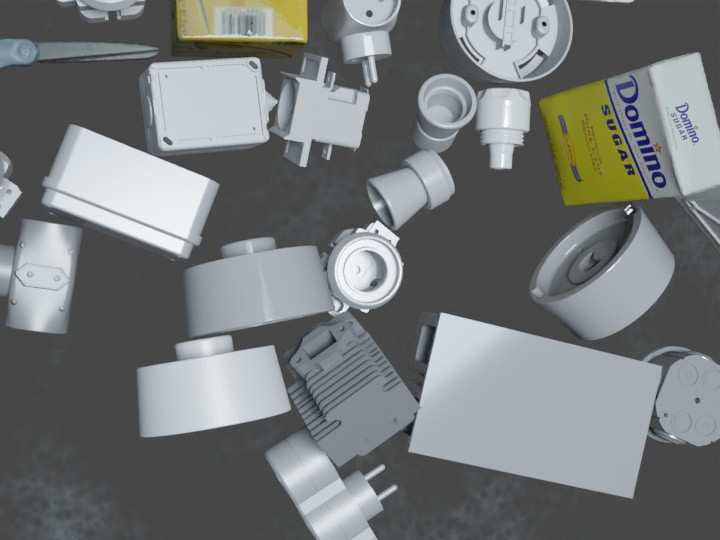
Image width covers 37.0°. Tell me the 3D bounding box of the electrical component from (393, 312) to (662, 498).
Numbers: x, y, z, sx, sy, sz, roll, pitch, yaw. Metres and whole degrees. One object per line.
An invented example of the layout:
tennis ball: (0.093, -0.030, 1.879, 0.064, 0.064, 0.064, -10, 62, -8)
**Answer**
electrical component: (0.129, 0.104, 0.844, 0.186, 0.060, 0.105, 14, 88, -13)

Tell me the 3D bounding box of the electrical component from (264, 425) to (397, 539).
electrical component: (-0.007, 0.177, 0.817, 0.074, 0.052, 0.138, -32, 98, -11)

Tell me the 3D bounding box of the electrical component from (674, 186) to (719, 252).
electrical component: (0.318, -0.049, 0.862, 0.056, 0.109, 0.108, -43, 100, -7)

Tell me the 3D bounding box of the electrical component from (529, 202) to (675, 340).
electrical component: (0.193, 0.006, 0.836, 0.060, 0.108, 0.108, 45, 81, -16)

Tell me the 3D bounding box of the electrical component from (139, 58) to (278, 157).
electrical component: (-0.109, -0.118, 0.788, 0.096, 0.061, 0.061, -8, 92, -21)

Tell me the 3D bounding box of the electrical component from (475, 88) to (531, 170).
electrical component: (0.112, -0.110, 0.846, 0.043, 0.043, 0.062, 2, 92, -13)

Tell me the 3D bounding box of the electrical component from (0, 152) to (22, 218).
electrical component: (-0.276, -0.068, 0.748, 0.078, 0.057, 0.058, 36, 83, -11)

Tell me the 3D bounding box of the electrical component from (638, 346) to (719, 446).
electrical component: (0.263, 0.104, 0.880, 0.080, 0.051, 0.080, 0, 91, -13)

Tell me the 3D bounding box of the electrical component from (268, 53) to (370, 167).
electrical component: (-0.029, -0.119, 0.807, 0.064, 0.042, 0.081, 7, 104, -24)

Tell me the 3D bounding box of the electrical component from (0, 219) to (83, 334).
electrical component: (-0.243, 0.002, 0.764, 0.079, 0.043, 0.077, 9, 89, -13)

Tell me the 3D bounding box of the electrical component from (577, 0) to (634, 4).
electrical component: (0.189, -0.264, 0.858, 0.100, 0.048, 0.099, 0, 91, -14)

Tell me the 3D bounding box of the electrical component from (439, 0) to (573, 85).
electrical component: (0.111, -0.191, 0.833, 0.099, 0.064, 0.099, 0, 91, -13)

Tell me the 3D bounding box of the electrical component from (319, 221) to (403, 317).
electrical component: (0.000, 0.000, 0.814, 0.058, 0.057, 0.078, 39, 82, -11)

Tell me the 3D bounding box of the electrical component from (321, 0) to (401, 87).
electrical component: (0.003, -0.177, 0.801, 0.043, 0.077, 0.079, -10, 93, -13)

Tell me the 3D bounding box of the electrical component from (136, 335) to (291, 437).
electrical component: (-0.107, 0.079, 0.767, 0.108, 0.108, 0.060, -9, 87, -13)

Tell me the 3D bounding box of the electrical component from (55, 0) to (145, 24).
electrical component: (-0.180, -0.210, 0.768, 0.078, 0.057, 0.058, -9, 93, -13)

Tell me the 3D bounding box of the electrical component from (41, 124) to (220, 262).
electrical component: (-0.164, -0.051, 0.764, 0.113, 0.078, 0.057, 22, 83, -13)

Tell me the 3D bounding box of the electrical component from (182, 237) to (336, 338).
electrical component: (-0.076, 0.009, 0.773, 0.108, 0.108, 0.060, -10, 87, -13)

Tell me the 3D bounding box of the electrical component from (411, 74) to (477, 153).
electrical component: (0.061, -0.116, 0.822, 0.044, 0.065, 0.044, 2, 74, -7)

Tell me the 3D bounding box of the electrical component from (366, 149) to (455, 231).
electrical component: (0.039, -0.062, 0.828, 0.055, 0.045, 0.045, -30, 97, -12)
